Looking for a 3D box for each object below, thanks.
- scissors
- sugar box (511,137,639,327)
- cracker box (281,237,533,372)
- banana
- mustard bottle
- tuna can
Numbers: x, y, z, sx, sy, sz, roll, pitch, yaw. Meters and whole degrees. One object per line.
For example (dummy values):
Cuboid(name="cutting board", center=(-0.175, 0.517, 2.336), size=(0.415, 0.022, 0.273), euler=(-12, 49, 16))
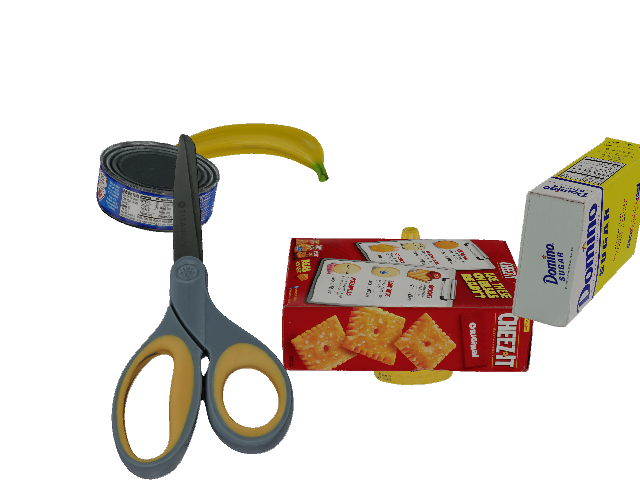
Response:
Cuboid(name="scissors", center=(-0.050, 0.028, 0.547), size=(0.096, 0.201, 0.016), euler=(8, -33, 7))
Cuboid(name="sugar box", center=(0.194, -0.010, 0.777), size=(0.048, 0.093, 0.176), euler=(14, 24, 25))
Cuboid(name="cracker box", center=(0.074, 0.058, 0.981), size=(0.213, 0.072, 0.164), euler=(1, 21, 1))
Cuboid(name="banana", center=(-0.078, -0.113, 1.276), size=(0.198, 0.037, 0.069), euler=(8, 39, 16))
Cuboid(name="mustard bottle", center=(0.108, 0.076, 1.263), size=(0.096, 0.192, 0.058), euler=(-1, 23, 5))
Cuboid(name="tuna can", center=(-0.117, -0.039, 0.769), size=(0.086, 0.034, 0.086), euler=(11, 26, -5))
